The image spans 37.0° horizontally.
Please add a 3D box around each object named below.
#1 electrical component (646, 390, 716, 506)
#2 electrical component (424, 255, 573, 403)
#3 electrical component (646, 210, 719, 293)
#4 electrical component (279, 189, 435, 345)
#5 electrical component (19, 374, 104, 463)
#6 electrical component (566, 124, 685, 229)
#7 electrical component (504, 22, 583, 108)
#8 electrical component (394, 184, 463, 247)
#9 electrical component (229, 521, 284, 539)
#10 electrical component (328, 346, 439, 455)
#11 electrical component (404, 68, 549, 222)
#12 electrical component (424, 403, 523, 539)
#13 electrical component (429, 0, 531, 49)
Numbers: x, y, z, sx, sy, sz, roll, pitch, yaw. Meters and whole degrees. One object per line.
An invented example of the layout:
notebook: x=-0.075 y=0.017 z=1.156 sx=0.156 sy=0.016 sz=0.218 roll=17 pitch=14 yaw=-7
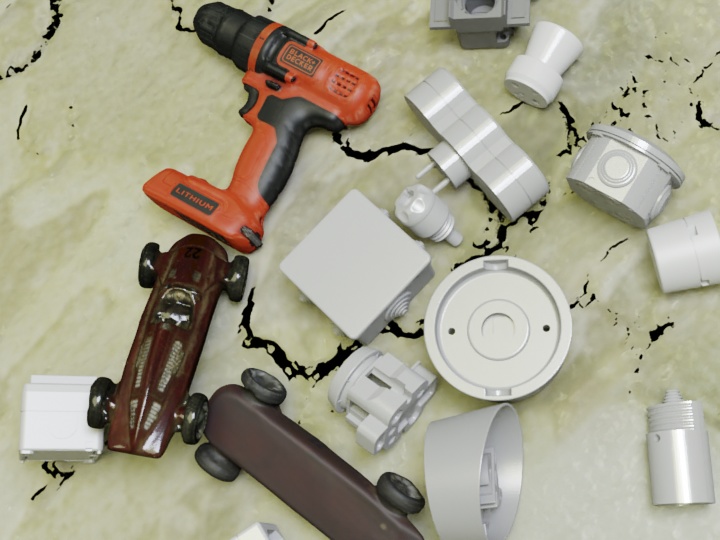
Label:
electrical component: x=0.228 y=0.126 z=0.770 sx=0.043 sy=0.043 sz=0.081 roll=-5 pitch=74 yaw=12
electrical component: x=0.106 y=0.049 z=0.809 sx=0.108 sy=0.060 sz=0.108 roll=-3 pitch=74 yaw=12
electrical component: x=0.242 y=-0.012 z=0.799 sx=0.047 sy=0.055 sz=0.055 roll=-15 pitch=72 yaw=12
electrical component: x=0.000 y=0.000 z=0.853 sx=0.099 sy=0.048 sz=0.100 roll=-46 pitch=71 yaw=-2
electrical component: x=-0.238 y=0.120 z=0.856 sx=0.062 sy=0.096 sz=0.061 roll=3 pitch=74 yaw=-17
electrical component: x=0.199 y=-0.071 z=0.812 sx=0.080 sy=0.080 sz=0.051 roll=32 pitch=89 yaw=19
electrical component: x=0.147 y=-0.165 z=0.867 sx=0.045 sy=0.045 sz=0.055 roll=29 pitch=84 yaw=18
electrical component: x=0.057 y=-0.039 z=0.849 sx=0.035 sy=0.061 sz=0.035 roll=-35 pitch=34 yaw=29
electrical component: x=-0.081 y=0.245 z=0.806 sx=0.076 sy=0.047 sz=0.083 roll=-34 pitch=71 yaw=2
electrical component: x=0.013 y=0.095 z=0.818 sx=0.057 sy=0.058 sz=0.078 roll=34 pitch=55 yaw=22
electrical component: x=0.079 y=-0.090 z=0.858 sx=0.074 sy=0.052 sz=0.138 roll=-40 pitch=70 yaw=1
electrical component: x=0.083 y=0.148 z=0.770 sx=0.064 sy=0.099 sz=0.099 roll=-10 pitch=73 yaw=16
electrical component: x=0.100 y=-0.211 z=0.880 sx=0.081 sy=0.064 sz=0.042 roll=1 pitch=74 yaw=13
